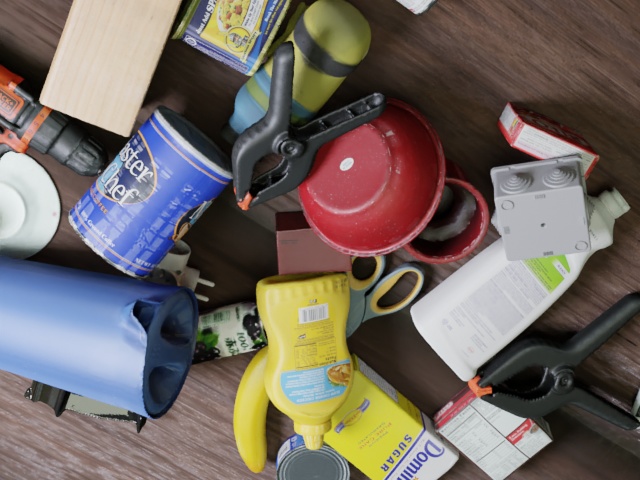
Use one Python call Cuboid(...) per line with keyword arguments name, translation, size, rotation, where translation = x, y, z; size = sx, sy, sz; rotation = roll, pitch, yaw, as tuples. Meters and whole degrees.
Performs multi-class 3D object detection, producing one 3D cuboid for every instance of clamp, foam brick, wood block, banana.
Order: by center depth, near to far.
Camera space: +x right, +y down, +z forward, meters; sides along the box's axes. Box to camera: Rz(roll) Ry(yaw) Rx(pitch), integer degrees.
Cuboid(name="clamp", translation=(-0.034, -0.103, 0.986), size=(0.120, 0.039, 0.172), rotation=(37, 110, -27))
Cuboid(name="wood block", translation=(-0.180, -0.214, 0.991), size=(0.090, 0.091, 0.206), rotation=(21, 112, -11))
Cuboid(name="foam brick", translation=(-0.007, 0.001, 1.115), size=(0.078, 0.051, 0.053), rotation=(-3, 113, -1))
Cuboid(name="clamp", translation=(0.270, 0.157, 1.182), size=(0.210, 0.036, 0.164), rotation=(-14, 109, -9))
Cuboid(name="banana", translation=(-0.060, 0.177, 1.195), size=(0.069, 0.037, 0.198), rotation=(27, 114, 2))

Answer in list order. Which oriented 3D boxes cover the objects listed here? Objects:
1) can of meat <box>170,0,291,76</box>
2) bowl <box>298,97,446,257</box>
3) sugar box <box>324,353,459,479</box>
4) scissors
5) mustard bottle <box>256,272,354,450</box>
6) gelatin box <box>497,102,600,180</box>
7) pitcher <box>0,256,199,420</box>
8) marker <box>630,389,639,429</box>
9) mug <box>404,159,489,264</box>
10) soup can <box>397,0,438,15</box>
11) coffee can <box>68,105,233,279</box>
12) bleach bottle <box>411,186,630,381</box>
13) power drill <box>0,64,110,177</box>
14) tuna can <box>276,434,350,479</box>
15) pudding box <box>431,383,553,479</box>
Cuboid(name="can of meat", translation=(-0.080, -0.216, 1.004), size=(0.084, 0.057, 0.102), rotation=(26, 94, -15))
Cuboid(name="bowl", translation=(0.038, -0.066, 1.034), size=(0.162, 0.055, 0.162), rotation=(-4, 81, 27))
Cuboid(name="sugar box", translation=(0.068, 0.218, 1.219), size=(0.176, 0.048, 0.093), rotation=(42, 106, -17))
Cuboid(name="scissors", translation=(0.022, 0.079, 1.171), size=(0.202, 0.016, 0.096), rotation=(-36, 109, 14))
Cuboid(name="mustard bottle", translation=(-0.012, 0.130, 1.129), size=(0.096, 0.058, 0.191), rotation=(-9, 103, -23))
Cuboid(name="gelatin box", translation=(0.228, -0.101, 1.068), size=(0.089, 0.073, 0.030), rotation=(22, 111, -11))
Cuboid(name="pitcher", translation=(-0.253, 0.095, 1.085), size=(0.243, 0.144, 0.149), rotation=(12, 104, 15))
Cuboid(name="marker", translation=(0.378, 0.161, 1.218), size=(0.020, 0.020, 0.121), rotation=(11, 114, -7))
Cuboid(name="mug", translation=(0.108, -0.038, 1.085), size=(0.117, 0.081, 0.093), rotation=(18, 112, -10))
Cuboid(name="soup can", translation=(0.070, -0.264, 0.990), size=(0.102, 0.068, 0.069), rotation=(32, 109, -16))
Cuboid(name="coffee can", translation=(-0.164, -0.047, 1.050), size=(0.102, 0.103, 0.140), rotation=(39, 100, -17))
Cuboid(name="bleach bottle", translation=(0.222, 0.037, 1.135), size=(0.251, 0.068, 0.102), rotation=(-38, 110, 12))
Cuboid(name="power drill", translation=(-0.327, -0.072, 1.052), size=(0.184, 0.057, 0.188), rotation=(37, 95, -10))
Cuboid(name="tuna can", translation=(-0.009, 0.265, 1.243), size=(0.086, 0.034, 0.086), rotation=(-1, 114, -2))
Cuboid(name="pudding box", translation=(0.199, 0.216, 1.227), size=(0.090, 0.039, 0.113), rotation=(-43, 107, 15))
